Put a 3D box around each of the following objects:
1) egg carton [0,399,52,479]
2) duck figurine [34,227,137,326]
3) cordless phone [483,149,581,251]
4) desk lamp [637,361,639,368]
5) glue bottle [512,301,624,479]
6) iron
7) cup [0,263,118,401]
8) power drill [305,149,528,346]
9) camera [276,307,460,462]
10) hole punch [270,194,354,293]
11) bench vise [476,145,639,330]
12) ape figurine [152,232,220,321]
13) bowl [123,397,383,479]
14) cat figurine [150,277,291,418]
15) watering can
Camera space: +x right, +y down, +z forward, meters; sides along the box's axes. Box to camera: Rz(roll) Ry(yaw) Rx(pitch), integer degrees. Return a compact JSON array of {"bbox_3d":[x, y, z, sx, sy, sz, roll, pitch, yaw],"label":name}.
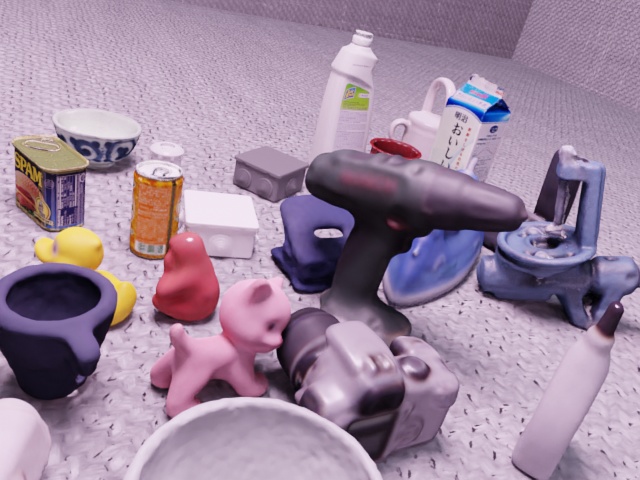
[{"bbox_3d":[-0.229,0.156,0.335,0.107,0.069,0.150,9,28,-10],"label":"egg carton"},{"bbox_3d":[-0.227,0.031,0.549,0.104,0.086,0.077,16,28,2],"label":"duck figurine"},{"bbox_3d":[0.322,-0.064,0.877,0.094,0.185,0.147,-10,36,-38],"label":"cordless phone"},{"bbox_3d":[0.458,0.083,0.640,0.118,0.213,0.203,11,28,-7],"label":"desk lamp"},{"bbox_3d":[0.219,0.124,0.494,0.037,0.173,0.078,27,30,23],"label":"glue bottle"},{"bbox_3d":[0.161,-0.021,0.767,0.118,0.141,0.259,24,29,17],"label":"iron"},{"bbox_3d":[-0.203,0.085,0.449,0.092,0.095,0.117,-14,39,-42],"label":"cup"},{"bbox_3d":[0.077,0.007,0.605,0.229,0.208,0.076,28,31,24],"label":"power drill"},{"bbox_3d":[0.029,0.112,0.505,0.143,0.101,0.136,-4,33,-31],"label":"camera"},{"bbox_3d":[0.006,0.003,0.706,0.109,0.091,0.100,-3,32,-30],"label":"hole punch"},{"bbox_3d":[0.330,-0.006,0.737,0.208,0.220,0.121,8,28,-12],"label":"bench vise"},{"bbox_3d":[-0.137,0.032,0.583,0.076,0.092,0.078,25,30,20],"label":"ape figurine"},{"bbox_3d":[-0.042,0.185,0.364,0.167,0.075,0.167,11,28,-6],"label":"bowl"},{"bbox_3d":[-0.077,0.079,0.496,0.128,0.118,0.067,-12,37,-40],"label":"cat figurine"},{"bbox_3d":[0.218,-0.210,1.088,0.173,0.194,0.100,-8,35,-36],"label":"watering can"}]
